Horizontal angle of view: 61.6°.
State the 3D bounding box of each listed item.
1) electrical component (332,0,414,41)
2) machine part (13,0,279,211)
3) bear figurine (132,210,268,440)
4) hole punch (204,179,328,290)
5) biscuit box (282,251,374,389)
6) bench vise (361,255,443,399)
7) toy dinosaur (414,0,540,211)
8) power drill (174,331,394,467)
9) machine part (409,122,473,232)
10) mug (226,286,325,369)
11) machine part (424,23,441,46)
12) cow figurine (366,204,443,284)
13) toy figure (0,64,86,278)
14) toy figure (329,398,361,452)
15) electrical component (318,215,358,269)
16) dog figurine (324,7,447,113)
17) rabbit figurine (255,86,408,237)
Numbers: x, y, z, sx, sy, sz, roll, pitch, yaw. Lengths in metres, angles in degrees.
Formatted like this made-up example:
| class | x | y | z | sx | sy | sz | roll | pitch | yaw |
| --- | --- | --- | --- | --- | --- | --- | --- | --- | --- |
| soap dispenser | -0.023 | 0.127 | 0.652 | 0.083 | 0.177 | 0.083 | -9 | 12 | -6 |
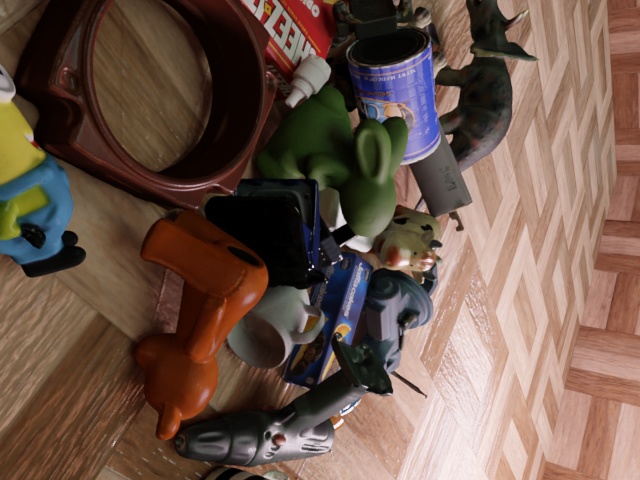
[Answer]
| class | x | y | z | sx | sy | sz | roll | pitch | yaw |
| --- | --- | --- | --- | --- | --- | --- | --- | --- | --- |
| electrical component | 0.066 | -0.276 | 0.642 | 0.045 | 0.102 | 0.078 | 71 | 16 | -64 |
| machine part | -0.142 | -0.141 | 0.484 | 0.200 | 0.087 | 0.201 | 32 | 73 | -47 |
| bear figurine | -0.139 | 0.084 | 0.540 | 0.195 | 0.132 | 0.120 | -57 | -177 | 12 |
| hole punch | -0.057 | -0.012 | 0.608 | 0.092 | 0.142 | 0.115 | -68 | 156 | -58 |
| biscuit box | 0.015 | 0.117 | 0.776 | 0.062 | 0.059 | 0.202 | 37 | 65 | -50 |
| bench vise | 0.142 | 0.119 | 0.905 | 0.240 | 0.129 | 0.223 | -44 | 131 | -35 |
| toy dinosaur | 0.283 | -0.236 | 0.977 | 0.131 | 0.192 | 0.404 | 11 | 85 | -52 |
| power drill | -0.026 | 0.202 | 0.640 | 0.207 | 0.086 | 0.231 | -45 | 140 | 13 |
| machine part | 0.195 | -0.127 | 0.920 | 0.079 | 0.079 | 0.243 | -20 | 87 | -51 |
| mug | -0.046 | 0.093 | 0.659 | 0.107 | 0.110 | 0.080 | -53 | 131 | -55 |
| machine part | 0.162 | -0.333 | 0.927 | 0.139 | 0.039 | 0.084 | -49 | 126 | -36 |
| cow figurine | 0.143 | 0.005 | 0.852 | 0.195 | 0.127 | 0.085 | -25 | 126 | -60 |
| toy figure | -0.240 | -0.052 | 0.386 | 0.089 | 0.082 | 0.179 | -46 | 133 | -43 |
| toy figure | 0.021 | 0.250 | 0.809 | 0.154 | 0.064 | 0.057 | -50 | 170 | -31 |
| electrical component | -0.001 | -0.002 | 0.677 | 0.047 | 0.119 | 0.075 | 59 | 5 | -40 |
| dog figurine | 0.083 | -0.233 | 0.800 | 0.190 | 0.121 | 0.172 | -50 | 130 | -18 |
| rabbit figurine | 0.037 | -0.090 | 0.649 | 0.170 | 0.159 | 0.121 | 50 | 35 | 7 |
